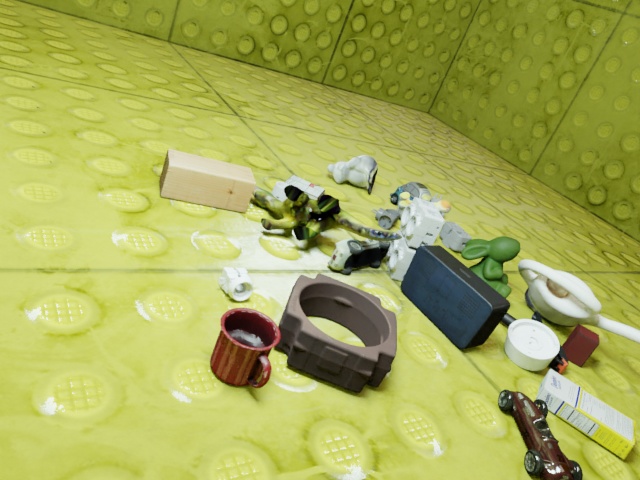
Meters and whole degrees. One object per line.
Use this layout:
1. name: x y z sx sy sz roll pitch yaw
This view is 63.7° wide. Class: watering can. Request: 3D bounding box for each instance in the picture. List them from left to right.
1. watering can: 0.643 0.171 1.284 0.351 0.104 0.221 39 -7 21

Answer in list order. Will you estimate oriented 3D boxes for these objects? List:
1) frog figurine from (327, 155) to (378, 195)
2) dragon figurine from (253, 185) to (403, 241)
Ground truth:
1. frog figurine: 0.109 -0.233 1.726 0.160 0.124 0.136 19 -10 12
2. dragon figurine: 0.004 -0.064 1.270 0.411 0.121 0.244 17 9 9
